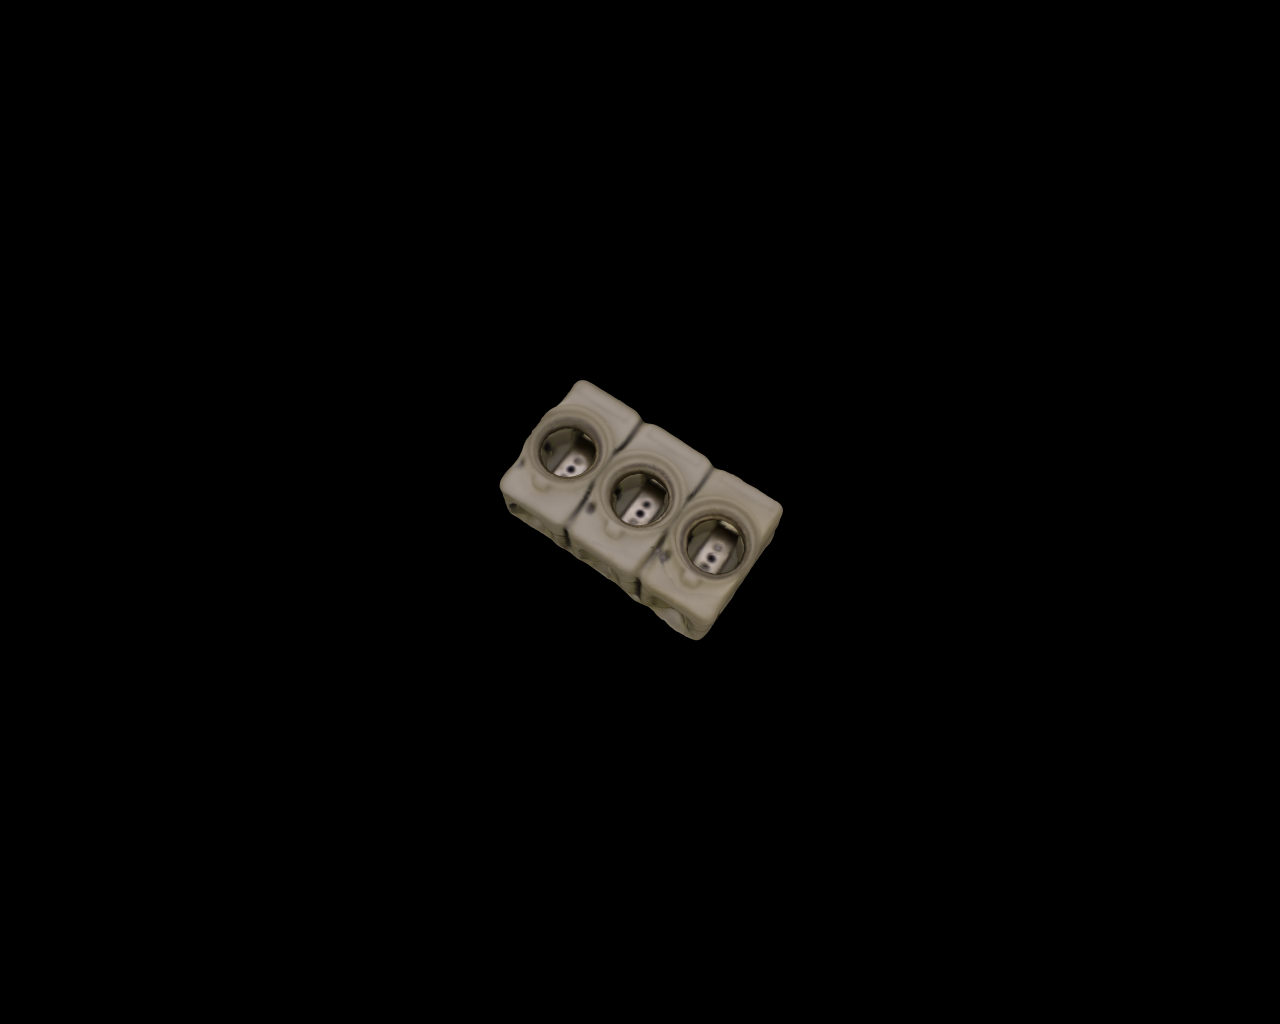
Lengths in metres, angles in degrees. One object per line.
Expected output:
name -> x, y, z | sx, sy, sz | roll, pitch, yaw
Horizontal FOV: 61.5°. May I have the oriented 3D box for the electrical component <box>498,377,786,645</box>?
electrical component -> 0.001, -0.003, 0.650 | 0.150, 0.089, 0.061 | 33, -16, 11
